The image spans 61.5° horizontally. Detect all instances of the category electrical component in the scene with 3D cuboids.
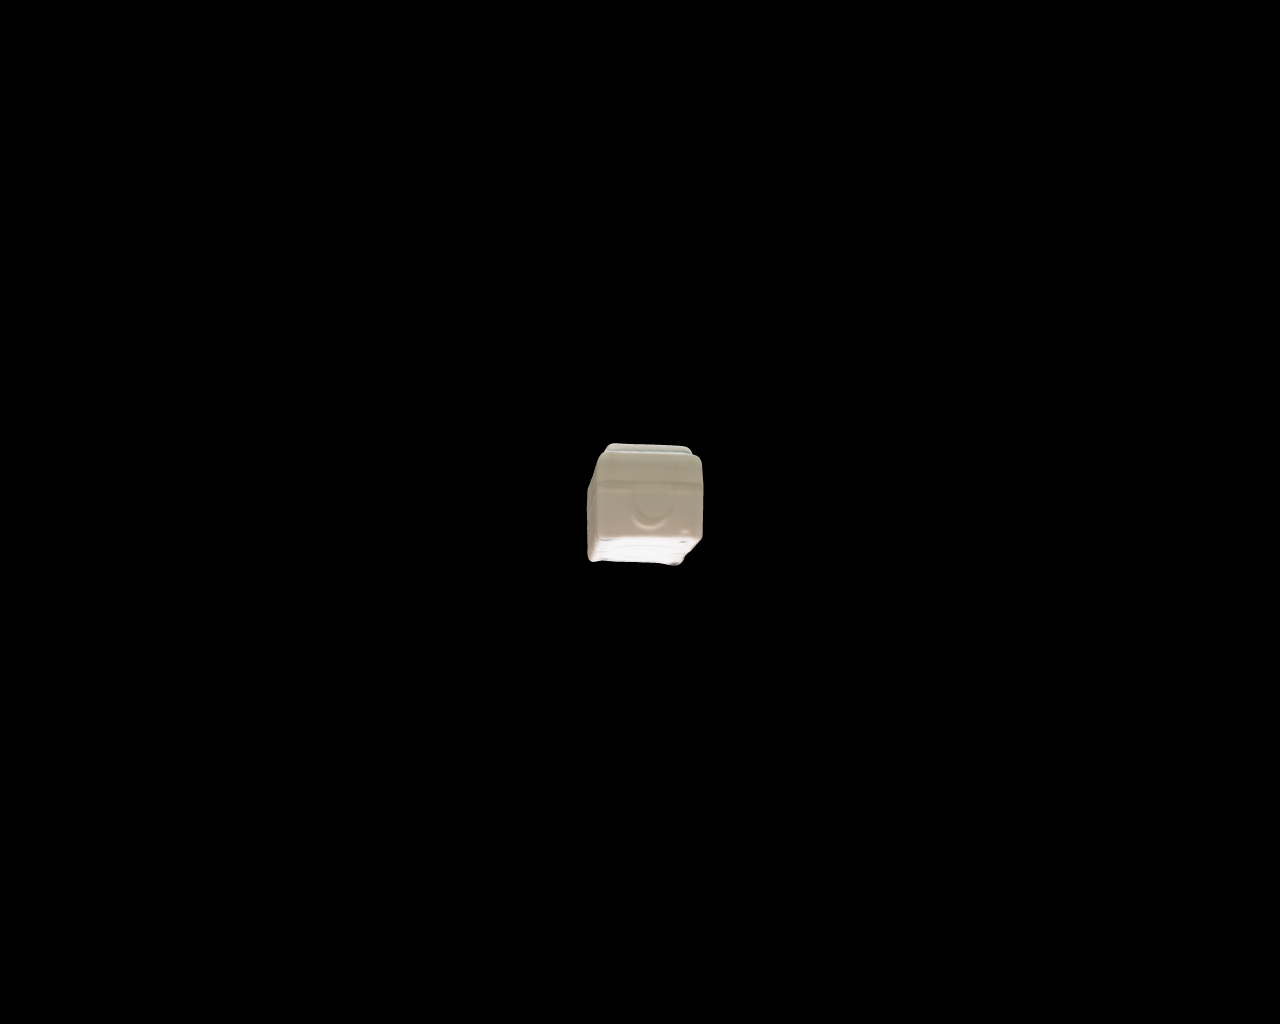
[{"bbox_3d":[0.001,-0.003,0.650,0.062,0.061,0.096,2,-14,-7],"label":"electrical component"}]
